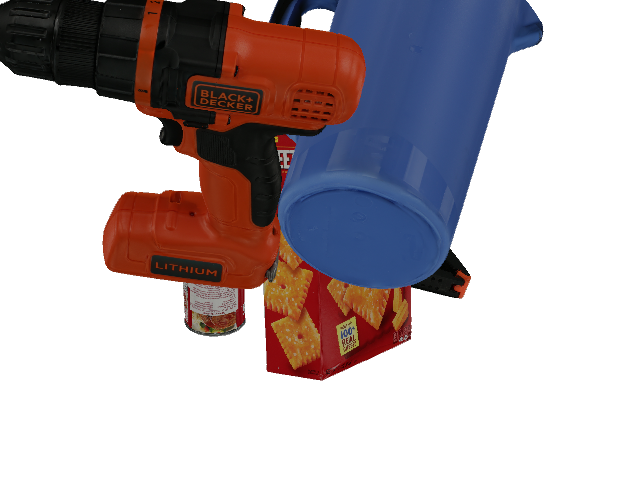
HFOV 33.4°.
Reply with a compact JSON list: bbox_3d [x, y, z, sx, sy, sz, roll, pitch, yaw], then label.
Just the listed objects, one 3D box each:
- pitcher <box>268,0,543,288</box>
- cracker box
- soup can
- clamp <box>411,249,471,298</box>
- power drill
[{"bbox_3d":[0.043,-0.093,0.714,0.149,0.242,0.145,-21,-52,40],"label":"pitcher"},{"bbox_3d":[0.020,0.004,0.977,0.072,0.214,0.163,5,10,34],"label":"cracker box"},{"bbox_3d":[-0.117,0.044,1.165,0.068,0.102,0.068,1,25,-1],"label":"soup can"},{"bbox_3d":[0.079,0.007,1.263,0.210,0.036,0.164,37,41,26],"label":"clamp"},{"bbox_3d":[-0.080,-0.050,0.576,0.184,0.057,0.188,9,-35,-5],"label":"power drill"}]
